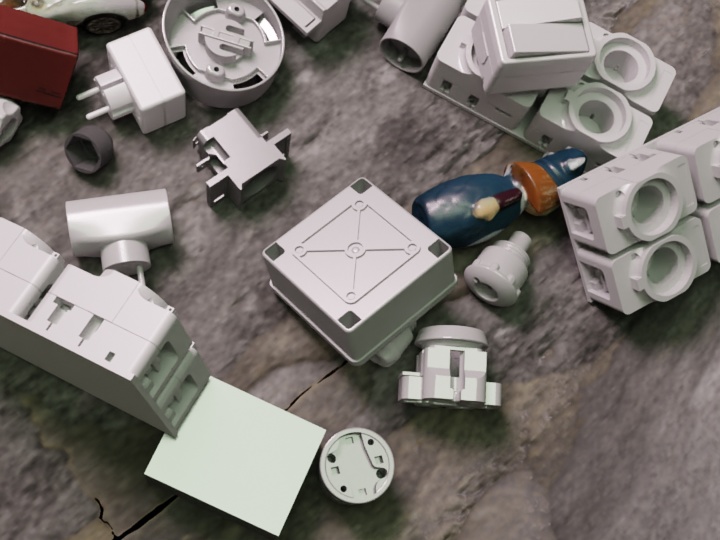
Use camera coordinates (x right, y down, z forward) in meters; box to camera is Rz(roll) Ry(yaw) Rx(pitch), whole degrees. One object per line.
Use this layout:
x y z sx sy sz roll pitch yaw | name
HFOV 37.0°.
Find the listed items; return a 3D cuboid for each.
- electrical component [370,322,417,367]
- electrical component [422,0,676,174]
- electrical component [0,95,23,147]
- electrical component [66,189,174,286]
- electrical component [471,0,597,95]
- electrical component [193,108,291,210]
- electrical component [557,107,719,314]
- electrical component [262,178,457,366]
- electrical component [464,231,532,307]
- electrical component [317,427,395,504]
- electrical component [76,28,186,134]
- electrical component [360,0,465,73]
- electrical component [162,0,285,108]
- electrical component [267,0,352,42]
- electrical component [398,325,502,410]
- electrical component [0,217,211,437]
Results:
0.028 0.045 0.851 0.035 0.035 0.061 38 69 4 | electrical component
0.164 -0.167 0.925 0.186 0.060 0.105 29 71 1 | electrical component
-0.302 -0.127 0.848 0.062 0.043 0.043 32 71 3 | electrical component
-0.183 -0.020 0.832 0.077 0.044 0.079 -9 74 -11 | electrical component
0.146 -0.184 0.861 0.096 0.061 0.061 -7 74 -11 | electrical component
-0.098 -0.092 0.870 0.081 0.042 0.063 -36 79 -18 | electrical component
0.266 -0.052 0.879 0.186 0.060 0.105 -26 113 -16 | electrical component
0.000 0.000 0.830 0.109 0.056 0.109 -38 58 -18 | electrical component
0.118 -0.004 0.876 0.048 0.048 0.062 36 64 3 | electrical component
-0.005 0.149 0.806 0.055 0.047 0.055 3 73 -8 | electrical component
-0.190 -0.145 0.869 0.077 0.047 0.065 -26 79 -16 | electrical component
0.039 -0.223 0.931 0.079 0.043 0.077 31 71 2 | electrical component
-0.112 -0.185 0.884 0.099 0.064 0.099 3 72 -8 | electrical component
-0.063 -0.257 0.915 0.121 0.063 0.079 44 72 6 | electrical component
0.070 0.076 0.836 0.078 0.058 0.057 5 75 -7 | electrical component
-0.203 0.035 0.753 0.186 0.105 0.060 23 67 18 | electrical component
